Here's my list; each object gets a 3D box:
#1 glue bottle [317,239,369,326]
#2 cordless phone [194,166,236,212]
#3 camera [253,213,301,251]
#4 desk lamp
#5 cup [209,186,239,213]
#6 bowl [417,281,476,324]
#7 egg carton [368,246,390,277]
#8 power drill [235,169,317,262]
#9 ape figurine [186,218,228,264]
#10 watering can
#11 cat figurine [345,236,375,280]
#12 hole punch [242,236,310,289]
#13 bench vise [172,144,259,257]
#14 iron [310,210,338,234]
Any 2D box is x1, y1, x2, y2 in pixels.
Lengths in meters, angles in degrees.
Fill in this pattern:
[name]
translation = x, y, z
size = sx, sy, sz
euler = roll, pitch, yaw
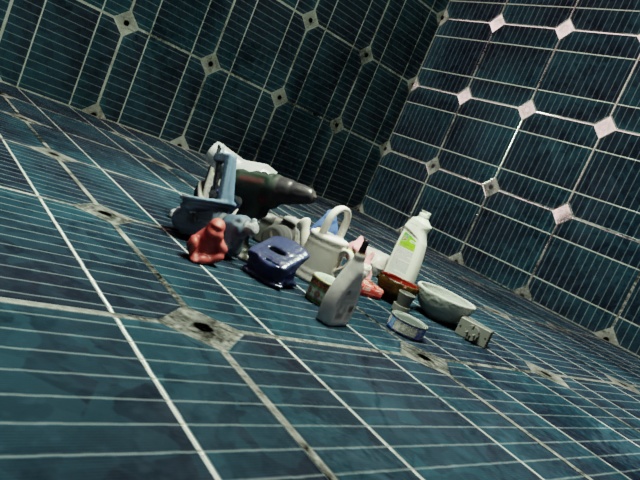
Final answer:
[glue bottle]
translation = 0.055, 0.078, 1.075
size = 0.037, 0.173, 0.078
euler = 29, 10, 36
[cordless phone]
translation = -0.273, -0.156, 1.638
size = 0.148, 0.185, 0.093
euler = 16, 10, -41
[camera]
translation = -0.110, -0.021, 1.519
size = 0.143, 0.101, 0.137
euler = 26, 8, 18
[desk lamp]
translation = -0.233, -0.119, 1.409
size = 0.203, 0.213, 0.118
euler = 23, 8, -5
[cup]
translation = -0.255, -0.086, 1.554
size = 0.118, 0.095, 0.091
euler = 20, 9, -24
[bowl]
translation = 0.329, 0.179, 1.545
size = 0.167, 0.075, 0.167
euler = 23, 8, -3
[egg carton]
translation = 0.168, 0.068, 1.833
size = 0.107, 0.069, 0.150
euler = 25, 8, 12
[power drill]
translation = -0.138, -0.058, 1.293
size = 0.229, 0.208, 0.076
euler = 26, 8, 20
[ape figurine]
translation = -0.214, 0.000, 1.118
size = 0.078, 0.092, 0.076
euler = 22, 8, -8
[watering can]
translation = 0.011, 0.005, 1.358
size = 0.172, 0.194, 0.101
euler = 25, 8, 12
[cat figurine]
translation = 0.111, 0.048, 1.630
size = 0.128, 0.118, 0.067
euler = 15, 12, -47
[hole punch]
translation = -0.090, 0.043, 1.196
size = 0.108, 0.091, 0.101
euler = 27, 9, 26
[bench vise]
translation = -0.204, -0.085, 1.245
size = 0.207, 0.220, 0.122
euler = 24, 8, 8
[iron]
translation = 0.016, -0.041, 1.856
size = 0.119, 0.141, 0.258
euler = 23, 8, -5
